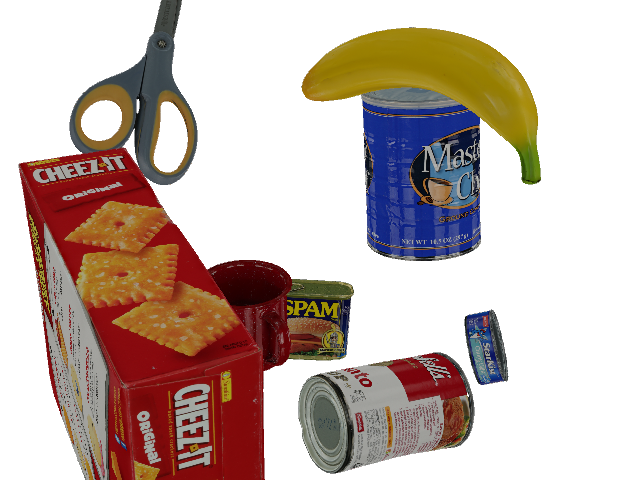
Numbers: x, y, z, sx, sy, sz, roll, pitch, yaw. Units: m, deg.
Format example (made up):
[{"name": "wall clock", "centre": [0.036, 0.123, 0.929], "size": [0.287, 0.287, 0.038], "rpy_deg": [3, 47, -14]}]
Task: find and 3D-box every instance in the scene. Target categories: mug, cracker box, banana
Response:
[{"name": "mug", "centre": [-0.065, 0.080, 1.031], "size": [0.093, 0.081, 0.117], "rpy_deg": [-21, 34, -34]}, {"name": "cracker box", "centre": [-0.097, 0.069, 0.566], "size": [0.072, 0.164, 0.214], "rpy_deg": [-12, 34, -21]}, {"name": "banana", "centre": [0.062, -0.097, 0.655], "size": [0.198, 0.069, 0.037], "rpy_deg": [28, 8, 42]}]

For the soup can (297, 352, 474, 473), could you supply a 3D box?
[{"name": "soup can", "centre": [0.044, 0.117, 0.730], "size": [0.102, 0.068, 0.069], "rpy_deg": [-6, 3, -30]}]

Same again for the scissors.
[{"name": "scissors", "centre": [-0.132, -0.132, 0.759], "size": [0.096, 0.202, 0.016], "rpy_deg": [-1, -23, -19]}]

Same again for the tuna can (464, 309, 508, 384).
[{"name": "tuna can", "centre": [0.196, 0.127, 1.261], "size": [0.034, 0.086, 0.086], "rpy_deg": [-12, -3, 14]}]

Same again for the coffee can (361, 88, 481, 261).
[{"name": "coffee can", "centre": [0.089, -0.065, 0.935], "size": [0.103, 0.140, 0.103], "rpy_deg": [-3, 20, 1]}]

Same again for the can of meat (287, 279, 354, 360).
[{"name": "can of meat", "centre": [-0.015, 0.094, 1.268], "size": [0.102, 0.084, 0.057], "rpy_deg": [3, 14, -4]}]
